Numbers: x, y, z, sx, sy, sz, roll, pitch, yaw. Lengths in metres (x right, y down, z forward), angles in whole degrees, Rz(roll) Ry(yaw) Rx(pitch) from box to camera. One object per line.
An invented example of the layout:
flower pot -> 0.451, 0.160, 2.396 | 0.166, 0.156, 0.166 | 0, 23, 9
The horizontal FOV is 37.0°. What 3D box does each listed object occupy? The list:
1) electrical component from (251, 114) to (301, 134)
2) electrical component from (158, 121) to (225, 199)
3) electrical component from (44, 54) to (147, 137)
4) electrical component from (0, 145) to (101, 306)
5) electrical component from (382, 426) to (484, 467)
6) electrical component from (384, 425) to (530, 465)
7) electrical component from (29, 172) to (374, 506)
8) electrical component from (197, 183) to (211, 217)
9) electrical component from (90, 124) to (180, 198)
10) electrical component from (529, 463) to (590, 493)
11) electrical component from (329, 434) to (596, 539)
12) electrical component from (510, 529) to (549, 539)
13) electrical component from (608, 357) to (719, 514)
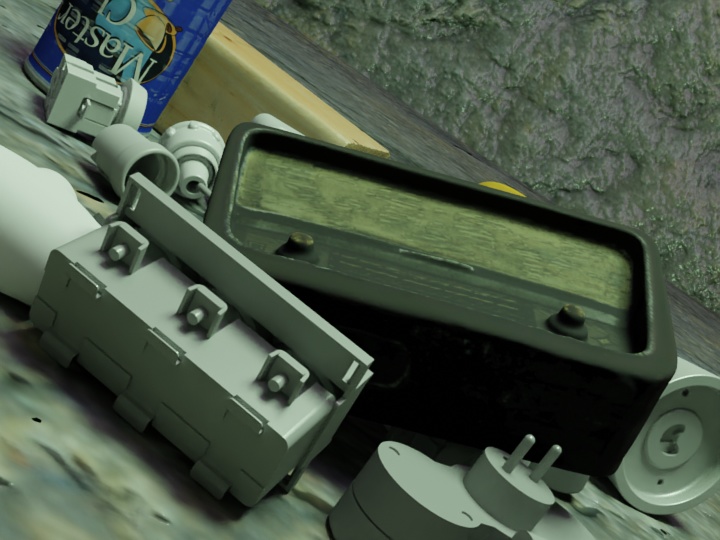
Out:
electrical component -> -0.040, -0.048, 0.757 | 0.113, 0.078, 0.057 | 29, 11, -25
electrical component -> -0.113, -0.069, 0.723 | 0.048, 0.048, 0.062 | 29, 20, -24
electrical component -> -0.175, -0.110, 0.713 | 0.055, 0.048, 0.066 | 20, 18, -26
electrical component -> -0.148, -0.025, 0.467 | 0.077, 0.044, 0.079 | 36, 13, 3
electrical component -> 0.046, 0.094, 0.531 | 0.066, 0.048, 0.055 | 26, 7, -32
electrical component -> 0.065, 0.069, 0.592 | 0.077, 0.079, 0.043 | 30, 4, -23
electrical component -> -0.065, 0.031, 0.427 | 0.121, 0.078, 0.063 | 38, 35, 12
electrical component -> -0.072, -0.029, 0.671 | 0.077, 0.047, 0.066 | 42, 13, 23
electrical component -> -0.138, -0.064, 0.652 | 0.040, 0.040, 0.046 | 21, 13, -48
electrical component -> 0.133, 0.102, 0.666 | 0.040, 0.078, 0.040 | 19, 21, -8
electrical component -> 0.059, 0.102, 0.466 | 0.138, 0.073, 0.052 | 25, 16, -38
electrical component -> 0.086, 0.152, 0.410 | 0.056, 0.050, 0.089 | 28, 14, -29
electrical component -> 0.213, 0.111, 0.765 | 0.108, 0.108, 0.060 | 29, 8, -26
